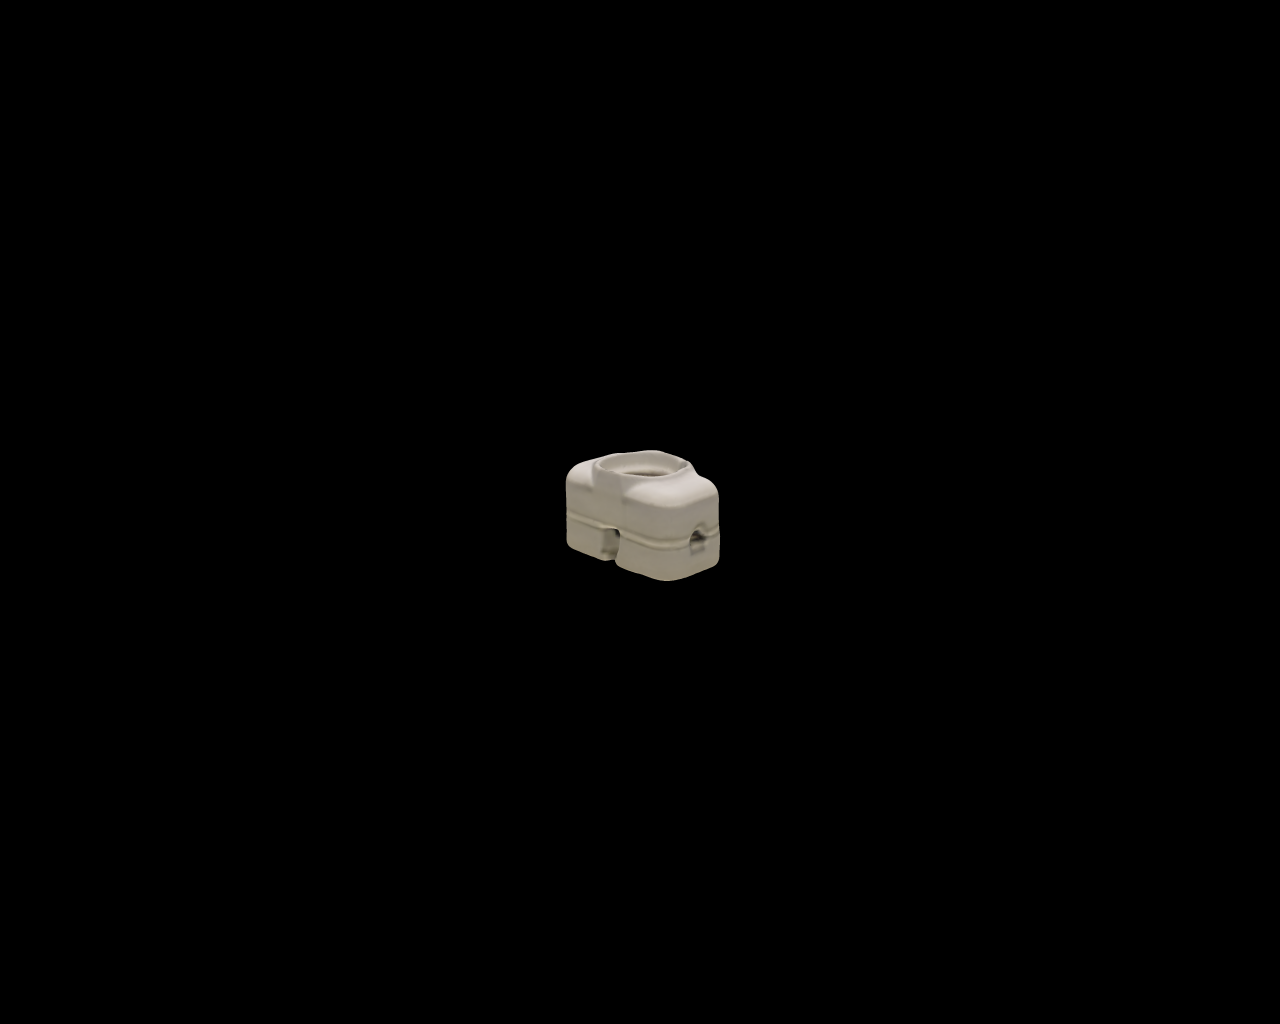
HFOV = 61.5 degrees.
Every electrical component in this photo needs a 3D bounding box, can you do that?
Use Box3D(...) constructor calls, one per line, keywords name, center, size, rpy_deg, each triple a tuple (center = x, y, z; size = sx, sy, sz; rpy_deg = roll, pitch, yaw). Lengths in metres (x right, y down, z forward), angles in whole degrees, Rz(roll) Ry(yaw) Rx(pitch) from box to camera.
Box3D(name="electrical component", center=(0.001, -0.003, 0.650), size=(0.054, 0.059, 0.095), rpy_deg=(-18, 26, -41))
